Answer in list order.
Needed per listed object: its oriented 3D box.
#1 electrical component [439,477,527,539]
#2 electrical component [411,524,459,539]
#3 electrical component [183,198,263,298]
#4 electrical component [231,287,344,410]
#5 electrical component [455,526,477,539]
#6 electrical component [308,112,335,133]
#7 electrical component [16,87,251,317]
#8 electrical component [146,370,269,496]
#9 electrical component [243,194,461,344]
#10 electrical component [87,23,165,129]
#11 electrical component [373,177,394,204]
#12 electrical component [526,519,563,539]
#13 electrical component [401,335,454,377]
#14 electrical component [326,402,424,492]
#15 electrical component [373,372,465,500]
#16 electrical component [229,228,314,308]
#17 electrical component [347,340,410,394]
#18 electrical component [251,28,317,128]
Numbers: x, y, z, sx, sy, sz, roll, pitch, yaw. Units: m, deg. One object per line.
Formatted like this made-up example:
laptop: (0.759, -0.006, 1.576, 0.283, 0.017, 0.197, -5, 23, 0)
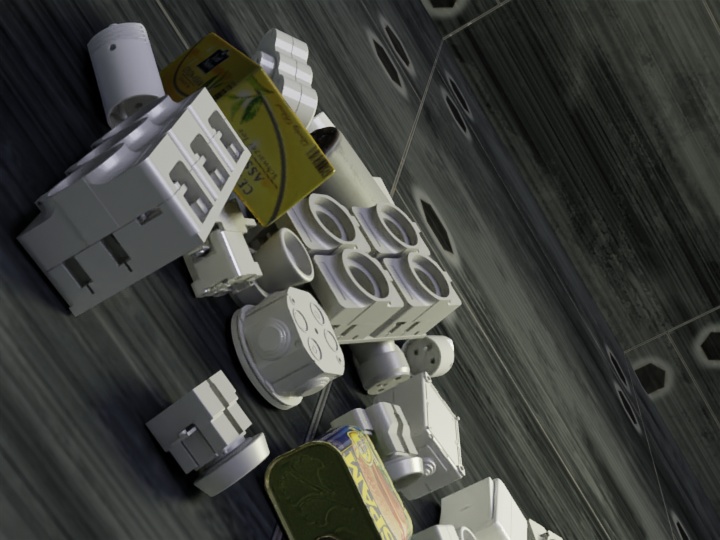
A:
electrical component: (0.105, 0.231, 0.934, 0.061, 0.062, 0.096, 58, 16, -11)
electrical component: (0.049, 0.228, 0.795, 0.077, 0.047, 0.065, 27, 38, -63)
electrical component: (-0.101, -0.015, 0.749, 0.063, 0.042, 0.081, 66, 17, 8)
electrical component: (-0.052, 0.054, 0.768, 0.080, 0.051, 0.080, 53, 18, -26)
electrical component: (0.071, 0.232, 0.858, 0.040, 0.046, 0.040, 54, 18, -26)
electrical component: (-0.045, -0.127, 1.089, 0.047, 0.055, 0.055, 55, 17, -8)
electrical component: (-0.129, -0.049, 0.632, 0.061, 0.089, 0.150, 56, 17, -18)
electrical component: (-0.084, 0.094, 0.614, 0.055, 0.048, 0.066, 54, 16, 0)
electrical component: (0.000, 0.000, 0.899, 0.186, 0.060, 0.105, 1, 53, -56)
electrical component: (-0.165, -0.140, 0.758, 0.043, 0.043, 0.081, 34, 32, -58)
electrical component: (0.011, -0.053, 1.146, 0.083, 0.047, 0.076, 63, 16, 4)
electrical component: (0.190, 0.340, 1.020, 0.105, 0.060, 0.186, 40, 27, -52)
electrical component: (0.074, 0.089, 1.110, 0.043, 0.043, 0.081, 65, 16, 11)
electrical component: (0.013, 0.139, 0.818, 0.078, 0.058, 0.057, 28, 34, -63)
electrical component: (0.045, 0.144, 0.897, 0.061, 0.061, 0.096, 54, 17, -24)
electrical component: (-0.069, 0.000, 0.798, 0.045, 0.055, 0.045, 54, 18, -26)
electrical component: (0.016, 0.076, 0.950, 0.045, 0.045, 0.055, 27, 37, -63)
electrical component: (-0.091, -0.192, 1.063, 0.074, 0.052, 0.138, 21, 36, -27)
